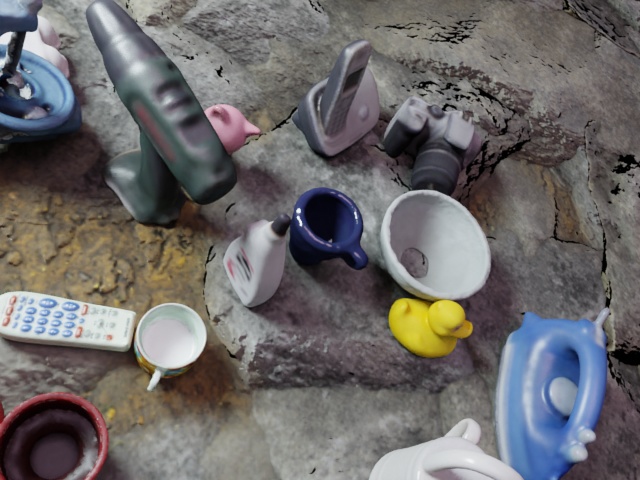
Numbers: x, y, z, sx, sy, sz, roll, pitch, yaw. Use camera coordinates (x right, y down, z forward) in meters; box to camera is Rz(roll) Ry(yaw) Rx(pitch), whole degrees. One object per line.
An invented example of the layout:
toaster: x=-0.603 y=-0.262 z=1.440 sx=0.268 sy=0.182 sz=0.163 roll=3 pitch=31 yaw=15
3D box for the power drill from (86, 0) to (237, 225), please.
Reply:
power drill: x=-0.189 y=-0.116 z=0.641 sx=0.076 sy=0.208 sz=0.229 roll=-36 pitch=82 yaw=-34

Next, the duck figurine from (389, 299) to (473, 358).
duck figurine: x=0.148 y=0.104 z=0.744 sx=0.105 sy=0.086 sz=0.077 roll=27 pitch=56 yaw=-8

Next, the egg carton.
egg carton: x=-0.391 y=-0.225 z=0.695 sx=0.151 sy=0.069 sz=0.107 roll=-14 pitch=70 yaw=-29

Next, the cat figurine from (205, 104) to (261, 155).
cat figurine: x=-0.145 y=-0.147 z=0.732 sx=0.128 sy=0.117 sz=0.067 roll=36 pitch=55 yaw=-2

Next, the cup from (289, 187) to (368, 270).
cup: x=0.007 y=0.003 z=0.732 sx=0.092 sy=0.094 sz=0.117 roll=-37 pitch=82 yaw=-34

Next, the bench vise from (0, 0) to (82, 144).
bench vise: x=-0.344 y=-0.152 z=0.585 sx=0.121 sy=0.219 sz=0.208 roll=42 pitch=55 yaw=3

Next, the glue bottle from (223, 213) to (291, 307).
glue bottle: x=-0.065 y=0.014 z=0.647 sx=0.037 sy=0.173 sz=0.078 roll=-25 pitch=75 yaw=-32

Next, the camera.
camera: x=0.173 y=-0.136 z=0.876 sx=0.143 sy=0.100 sz=0.137 roll=27 pitch=56 yaw=-8

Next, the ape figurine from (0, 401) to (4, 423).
ape figurine: x=-0.326 y=0.160 z=0.503 sx=0.078 sy=0.092 sz=0.076 roll=19 pitch=58 yaw=-13

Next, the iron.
iron: x=0.309 y=0.207 z=0.726 sx=0.119 sy=0.141 sz=0.258 roll=26 pitch=56 yaw=-8

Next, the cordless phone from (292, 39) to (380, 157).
cordless phone: x=0.049 y=-0.217 z=0.813 sx=0.094 sy=0.185 sz=0.148 roll=45 pitch=55 yaw=4

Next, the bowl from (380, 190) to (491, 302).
bowl: x=0.148 y=0.018 z=0.798 sx=0.168 sy=0.074 sz=0.167 roll=10 pitch=60 yaw=-18

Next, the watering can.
watering can: x=0.133 y=0.263 z=0.587 sx=0.101 sy=0.193 sz=0.173 roll=18 pitch=58 yaw=-14
